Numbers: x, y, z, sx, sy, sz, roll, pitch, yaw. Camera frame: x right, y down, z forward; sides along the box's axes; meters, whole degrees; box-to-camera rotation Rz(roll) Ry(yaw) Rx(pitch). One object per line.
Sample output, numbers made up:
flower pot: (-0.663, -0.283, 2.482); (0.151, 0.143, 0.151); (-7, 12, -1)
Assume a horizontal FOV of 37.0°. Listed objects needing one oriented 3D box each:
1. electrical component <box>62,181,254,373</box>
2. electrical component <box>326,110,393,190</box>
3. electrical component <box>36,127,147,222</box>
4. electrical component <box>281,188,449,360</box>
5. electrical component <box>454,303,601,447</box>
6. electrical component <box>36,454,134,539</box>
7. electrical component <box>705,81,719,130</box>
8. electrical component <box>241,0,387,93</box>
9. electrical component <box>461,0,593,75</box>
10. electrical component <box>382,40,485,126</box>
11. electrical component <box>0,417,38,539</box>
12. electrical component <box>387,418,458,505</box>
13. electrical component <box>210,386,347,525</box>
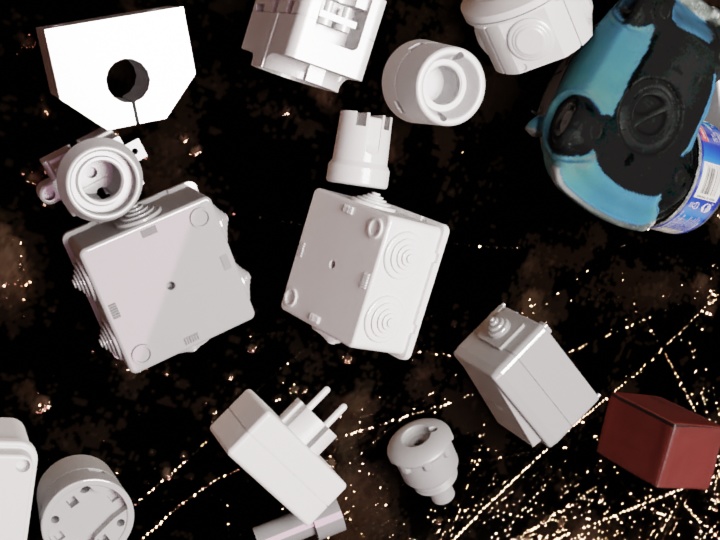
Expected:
electrical component: (-0.121, 0.005, 0.655); (0.100, 0.048, 0.099); (-25, 112, -17)
electrical component: (0.001, -0.077, 0.694); (0.040, 0.040, 0.046); (6, 94, -25)
electrical component: (-0.153, -0.054, 0.622); (0.066, 0.055, 0.048); (-31, 113, -14)
electrical component: (0.000, 0.000, 0.681); (0.048, 0.100, 0.099); (11, 99, -39)
electrical component: (0.113, 0.073, 0.769); (0.061, 0.062, 0.096); (-44, 116, -8)
electrical component: (-0.173, 0.146, 0.669); (0.055, 0.047, 0.055); (-6, 106, -23)
electrical component: (0.293, -0.130, 0.800); (0.109, 0.056, 0.108); (-21, 111, -18)
electrical component: (-0.030, -0.140, 0.635); (0.050, 0.089, 0.055); (15, 97, -26)
electrical component: (0.110, -0.168, 0.697); (0.080, 0.080, 0.051); (-37, 120, -11)
electrical component: (0.049, -0.121, 0.699); (0.055, 0.047, 0.055); (-6, 106, -23)
electrical component: (-0.251, 0.129, 0.625); (0.113, 0.057, 0.078); (6, 101, -25)
electrical component: (0.050, 0.141, 0.770); (0.048, 0.048, 0.062); (-32, 121, -14)
electrical component: (-0.041, 0.111, 0.719); (0.075, 0.047, 0.083); (-45, 116, -7)
